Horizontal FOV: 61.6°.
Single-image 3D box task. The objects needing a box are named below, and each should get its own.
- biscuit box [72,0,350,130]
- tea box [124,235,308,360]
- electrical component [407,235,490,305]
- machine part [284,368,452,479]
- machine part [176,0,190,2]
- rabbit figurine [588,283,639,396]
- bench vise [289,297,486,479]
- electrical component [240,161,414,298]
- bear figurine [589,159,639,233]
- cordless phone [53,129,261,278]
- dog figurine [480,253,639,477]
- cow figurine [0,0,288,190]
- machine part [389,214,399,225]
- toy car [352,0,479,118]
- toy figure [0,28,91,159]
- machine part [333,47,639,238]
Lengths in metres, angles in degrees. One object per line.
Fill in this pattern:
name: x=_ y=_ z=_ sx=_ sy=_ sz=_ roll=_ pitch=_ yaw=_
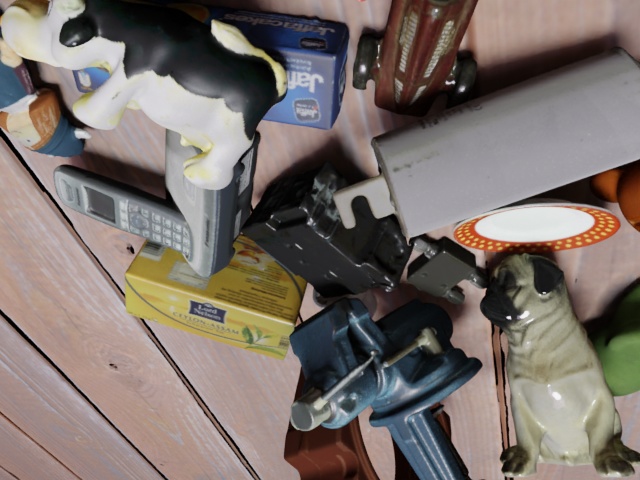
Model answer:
biscuit box: x=-0.081 y=-0.135 z=0.399 sx=0.203 sy=0.059 sz=0.062 roll=10 pitch=135 yaw=6
tea box: x=-0.100 y=0.046 z=0.553 sx=0.170 sy=0.098 sz=0.068 roll=19 pitch=134 yaw=-1
electrical component: x=0.118 y=0.030 z=0.531 sx=0.094 sy=0.021 sz=0.063 roll=30 pitch=134 yaw=-16
machine part: x=0.065 y=0.217 z=0.600 sx=0.087 sy=0.201 sz=0.201 roll=-31 pitch=119 yaw=33
machine part: x=-0.110 y=-0.231 z=0.317 sx=0.179 sy=0.056 sz=0.179 roll=7 pitch=134 yaw=7
rabbit figurine: x=0.324 y=0.119 z=0.502 sx=0.170 sy=0.121 sz=0.158 roll=-3 pitch=130 yaw=37
bench vise: x=0.083 y=0.157 z=0.481 sx=0.129 sy=0.223 sz=0.240 roll=-35 pitch=79 yaw=29
electrical component: x=-0.001 y=-0.001 z=0.481 sx=0.115 sy=0.058 sz=0.134 roll=41 pitch=153 yaw=-20
bear figurine: x=0.316 y=-0.014 z=0.391 sx=0.196 sy=0.132 sz=0.120 roll=48 pitch=170 yaw=8
cordless phone: x=-0.154 y=-0.056 z=0.482 sx=0.184 sy=0.089 sz=0.146 roll=18 pitch=135 yaw=3
dog figurine: x=0.222 y=0.116 z=0.515 sx=0.121 sy=0.190 sz=0.172 roll=-8 pitch=161 yaw=15
cow figurine: x=-0.108 y=-0.113 z=0.336 sx=0.167 sy=0.068 sz=0.098 roll=30 pitch=128 yaw=-18
machine part: x=0.103 y=-0.049 z=0.449 sx=0.139 sy=0.039 sz=0.084 roll=-25 pitch=127 yaw=31
toy car: x=0.076 y=-0.162 z=0.338 sx=0.089 sy=0.053 sz=0.202 roll=13 pitch=134 yaw=-2
toy figure: x=-0.264 y=-0.127 z=0.460 sx=0.064 sy=0.058 sz=0.154 roll=29 pitch=154 yaw=46
machine part: x=0.126 y=-0.064 z=0.367 sx=0.243 sy=0.079 sz=0.079 roll=-18 pitch=128 yaw=7
